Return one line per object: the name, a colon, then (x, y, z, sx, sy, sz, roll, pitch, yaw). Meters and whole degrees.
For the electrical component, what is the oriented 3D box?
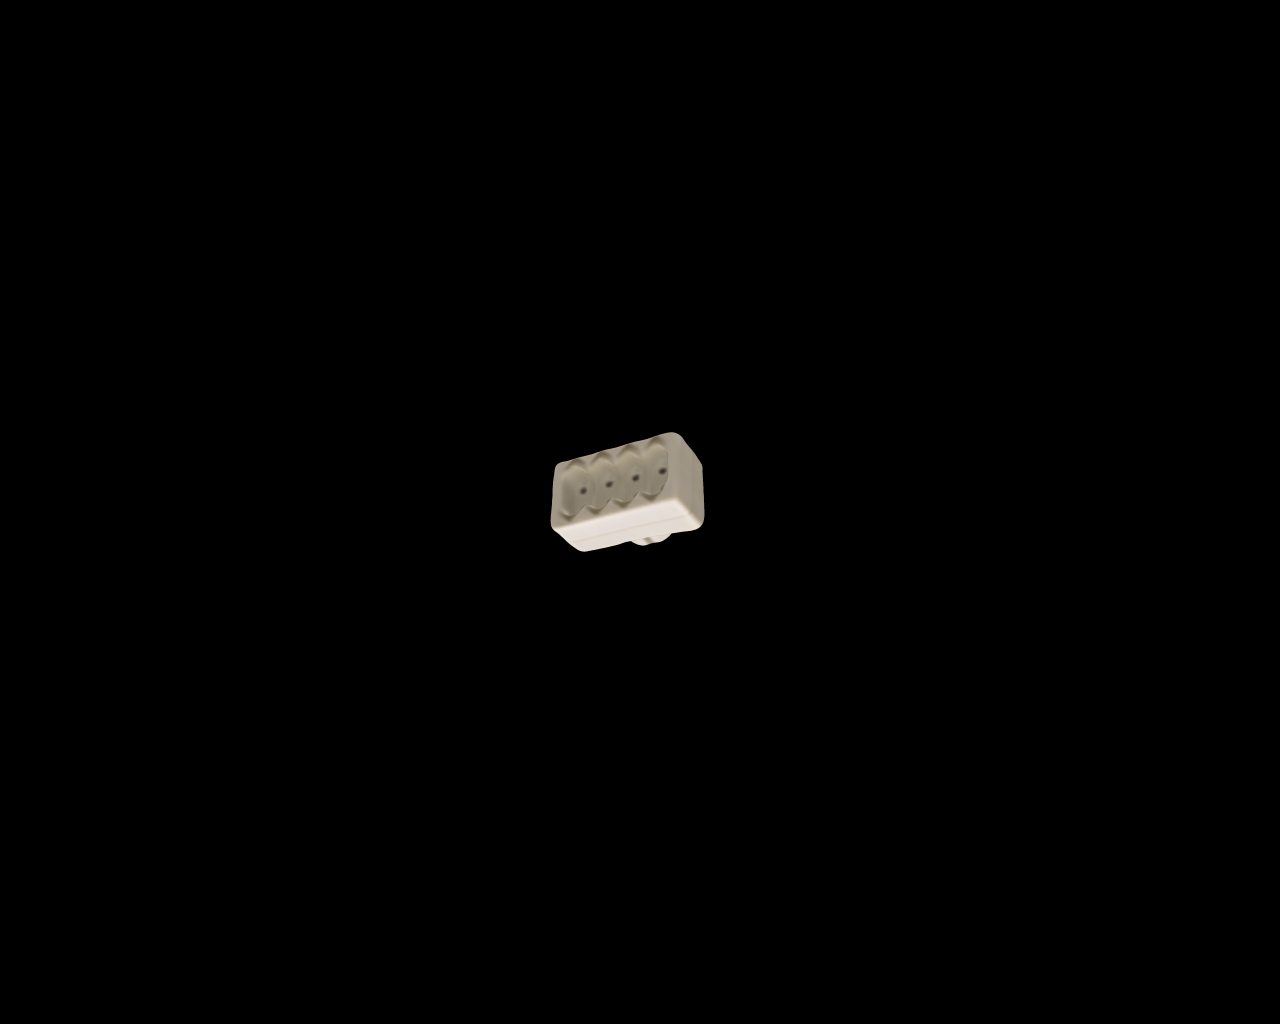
electrical component: (0.001, -0.003, 0.650, 0.083, 0.047, 0.075, -13, -32, 22)
